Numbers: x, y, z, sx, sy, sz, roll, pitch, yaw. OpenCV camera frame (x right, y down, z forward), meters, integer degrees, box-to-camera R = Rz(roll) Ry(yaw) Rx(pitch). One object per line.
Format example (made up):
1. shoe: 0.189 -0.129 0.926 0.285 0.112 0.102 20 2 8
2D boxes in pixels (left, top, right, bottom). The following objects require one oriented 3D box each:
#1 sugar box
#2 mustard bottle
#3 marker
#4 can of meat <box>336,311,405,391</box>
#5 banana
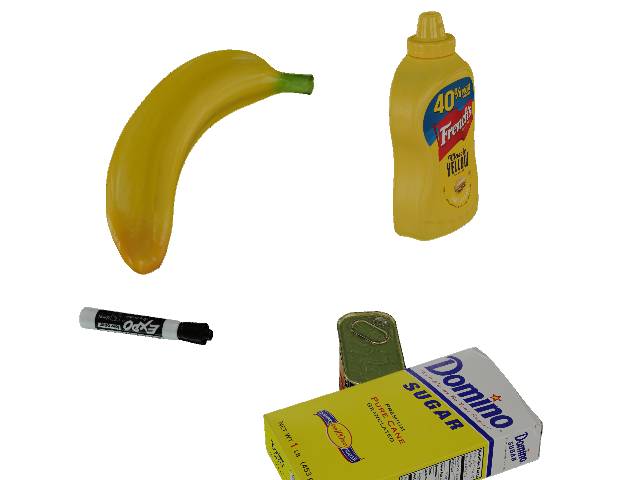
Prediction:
1. sugar box: 0.058 0.139 0.757 0.176 0.048 0.093 -18 39 -16
2. mustard bottle: 0.099 -0.103 0.930 0.058 0.192 0.096 16 32 39
3. marker: -0.150 0.074 0.919 0.121 0.020 0.020 6 2 17
4. can of meat: 0.047 0.132 1.020 0.057 0.084 0.102 -3 36 -4
5. banana: -0.072 -0.057 0.584 0.070 0.037 0.197 18 44 16
